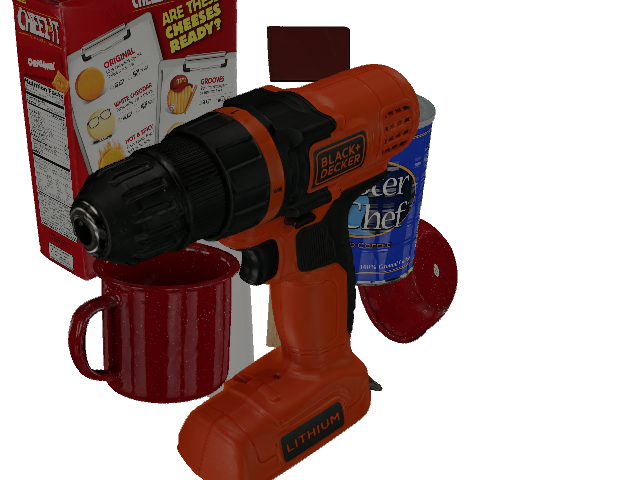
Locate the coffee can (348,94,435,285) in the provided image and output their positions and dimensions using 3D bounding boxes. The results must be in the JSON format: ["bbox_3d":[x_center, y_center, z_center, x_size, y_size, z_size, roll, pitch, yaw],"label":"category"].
[{"bbox_3d":[0.035,-0.048,0.882,0.103,0.140,0.103,4,25,-2],"label":"coffee can"}]

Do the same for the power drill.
[{"bbox_3d":[-0.029,0.023,0.489,0.057,0.188,0.184,30,40,35],"label":"power drill"}]

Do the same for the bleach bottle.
[{"bbox_3d":[-0.114,0.033,1.092,0.067,0.251,0.103,-19,33,-35],"label":"bleach bottle"}]

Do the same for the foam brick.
[{"bbox_3d":[-0.012,-0.179,1.023,0.078,0.051,0.053,0,13,-4],"label":"foam brick"}]

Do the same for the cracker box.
[{"bbox_3d":[-0.143,-0.099,0.817,0.072,0.214,0.163,23,35,35],"label":"cracker box"}]

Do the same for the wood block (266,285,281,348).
[{"bbox_3d":[-0.017,0.042,1.475,0.090,0.206,0.090,9,22,10],"label":"wood block"}]

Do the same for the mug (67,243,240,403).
[{"bbox_3d":[-0.108,0.055,0.681,0.093,0.081,0.117,18,23,40],"label":"mug"}]

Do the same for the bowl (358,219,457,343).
[{"bbox_3d":[0.112,0.037,1.239,0.055,0.162,0.161,-10,-6,40],"label":"bowl"}]
